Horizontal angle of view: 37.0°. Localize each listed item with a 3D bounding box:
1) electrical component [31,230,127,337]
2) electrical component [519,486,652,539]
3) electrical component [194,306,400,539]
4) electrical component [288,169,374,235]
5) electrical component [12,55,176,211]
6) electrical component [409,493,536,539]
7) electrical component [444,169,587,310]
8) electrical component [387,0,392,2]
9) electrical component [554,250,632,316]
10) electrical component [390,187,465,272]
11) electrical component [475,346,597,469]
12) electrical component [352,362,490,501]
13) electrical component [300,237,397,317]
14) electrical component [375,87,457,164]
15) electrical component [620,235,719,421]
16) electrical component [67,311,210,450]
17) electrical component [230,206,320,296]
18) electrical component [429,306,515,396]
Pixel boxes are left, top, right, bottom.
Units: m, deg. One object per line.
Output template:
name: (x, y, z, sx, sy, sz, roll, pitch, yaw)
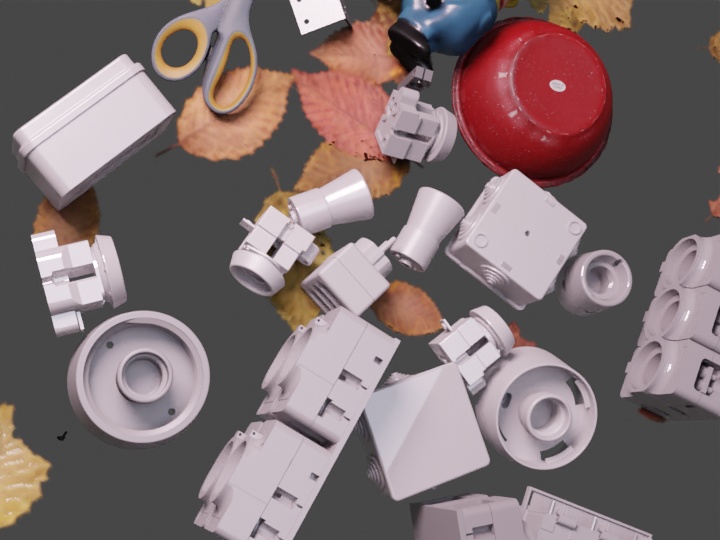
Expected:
electrical component: (-0.211, 0.006, 0.816, 0.057, 0.058, 0.078, -14, 85, -16)
electrical component: (0.187, 0.239, 0.895, 0.121, 0.063, 0.078, 23, 75, -12)
electrical component: (-0.054, 0.122, 0.819, 0.060, 0.105, 0.186, 32, 74, -9)
electrical component: (-0.027, -0.053, 0.890, 0.065, 0.044, 0.044, -20, 87, -14)
electrical component: (-0.206, -0.105, 0.825, 0.113, 0.078, 0.057, -41, 97, -18)
electrical component: (0.098, 0.273, 0.840, 0.060, 0.105, 0.186, -7, 83, -18)
electrical component: (0.136, -0.027, 0.931, 0.100, 0.048, 0.099, 37, 73, -7)
electrical component: (0.025, -0.276, 0.922, 0.051, 0.080, 0.080, 25, 75, -6)
electrical component: (0.206, 0.010, 0.946, 0.055, 0.047, 0.055, 3, 80, -16)
electrical component: (0.054, -0.032, 0.911, 0.044, 0.044, 0.065, 33, 78, -9)
electrical component: (0.150, 0.118, 0.916, 0.099, 0.064, 0.099, -1, 94, -12)
electrical component: (0.046, 0.131, 0.877, 0.100, 0.048, 0.099, -18, 87, -18)
electrical component: (0.000, 0.000, 0.876, 0.077, 0.066, 0.047, -43, 95, -18)
electrical component: (0.049, -0.119, 0.916, 0.055, 0.048, 0.066, 13, 122, -21)
electrical component: (0.291, 0.050, 0.943, 0.062, 0.089, 0.150, 26, 75, -11)
electrical component: (-0.165, 0.082, 0.815, 0.108, 0.060, 0.108, 3, 80, -16)
electrical component: (-0.073, -0.013, 0.867, 0.066, 0.048, 0.055, 36, 66, -9)
electrical component: (0.096, 0.063, 0.906, 0.055, 0.048, 0.066, -37, 93, -11)
